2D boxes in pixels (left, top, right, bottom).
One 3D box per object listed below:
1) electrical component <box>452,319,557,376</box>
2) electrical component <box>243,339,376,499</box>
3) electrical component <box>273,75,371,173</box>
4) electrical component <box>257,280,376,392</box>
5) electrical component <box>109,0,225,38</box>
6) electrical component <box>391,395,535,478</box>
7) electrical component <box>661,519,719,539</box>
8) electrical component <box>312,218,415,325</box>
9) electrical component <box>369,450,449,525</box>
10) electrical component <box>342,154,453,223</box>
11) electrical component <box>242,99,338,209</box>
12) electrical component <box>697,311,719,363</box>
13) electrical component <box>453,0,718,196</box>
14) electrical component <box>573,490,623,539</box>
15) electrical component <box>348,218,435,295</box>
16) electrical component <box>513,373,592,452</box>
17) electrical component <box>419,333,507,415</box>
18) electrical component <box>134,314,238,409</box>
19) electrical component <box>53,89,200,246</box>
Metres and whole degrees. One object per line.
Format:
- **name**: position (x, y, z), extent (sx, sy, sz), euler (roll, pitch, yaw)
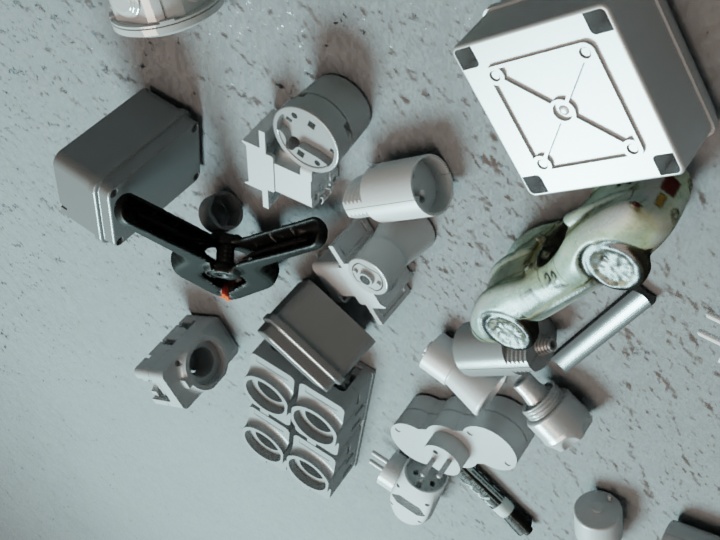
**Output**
- **electrical component**: position (0.114, 0.058, 0.811), extent (0.081, 0.043, 0.043), euler (-8, 123, 49)
- **electrical component**: position (-0.055, 0.142, 1.057), extent (0.105, 0.060, 0.186), euler (30, 145, 16)
- **electrical component**: position (-0.025, -0.104, 0.757), extent (0.055, 0.047, 0.055), euler (26, 144, 21)
- **electrical component**: position (-0.040, 0.055, 0.907), extent (0.078, 0.057, 0.113), euler (43, 173, -5)
- **electrical component**: position (-0.137, -0.195, 0.735), extent (0.080, 0.080, 0.051), euler (14, 133, 34)
- **electrical component**: position (0.079, 0.151, 0.924), extent (0.138, 0.073, 0.052), euler (-7, 124, 48)
- **electrical component**: position (0.280, 0.231, 0.847), extent (0.081, 0.043, 0.043), euler (15, 139, 33)
- **electrical component**: position (0.000, 0.000, 0.857), extent (0.064, 0.042, 0.081), euler (-2, 128, 48)
- **electrical component**: position (0.043, 0.202, 1.046), extent (0.079, 0.043, 0.077), euler (32, 146, 14)
- **electrical component**: position (0.022, -0.056, 0.770), extent (0.081, 0.043, 0.043), euler (-5, 126, 47)
- **electrical component**: position (-0.051, -0.082, 0.813), extent (0.064, 0.042, 0.081), euler (26, 145, 18)
- **electrical component**: position (0.250, 0.050, 0.668), extent (0.079, 0.044, 0.077), euler (28, 144, 18)
- **electrical component**: position (0.126, -0.104, 0.602), extent (0.109, 0.056, 0.108), euler (-6, 125, 47)
- **electrical component**: position (0.203, 0.221, 0.914), extent (0.040, 0.040, 0.078), euler (18, 141, 30)
- **electrical component**: position (0.021, -0.013, 0.800), extent (0.044, 0.065, 0.044), euler (26, 144, 21)
- **electrical component**: position (0.146, 0.107, 0.836), extent (0.062, 0.043, 0.043), euler (46, 146, -6)
- **electrical component**: position (0.081, 0.081, 0.873), extent (0.065, 0.044, 0.044), euler (36, 146, 16)
- **electrical component**: position (-0.172, 0.092, 1.087), extent (0.056, 0.089, 0.050), euler (2, 130, 43)
- **electrical component**: position (-0.187, -0.084, 0.881), extent (0.057, 0.113, 0.078), euler (32, 146, 17)
